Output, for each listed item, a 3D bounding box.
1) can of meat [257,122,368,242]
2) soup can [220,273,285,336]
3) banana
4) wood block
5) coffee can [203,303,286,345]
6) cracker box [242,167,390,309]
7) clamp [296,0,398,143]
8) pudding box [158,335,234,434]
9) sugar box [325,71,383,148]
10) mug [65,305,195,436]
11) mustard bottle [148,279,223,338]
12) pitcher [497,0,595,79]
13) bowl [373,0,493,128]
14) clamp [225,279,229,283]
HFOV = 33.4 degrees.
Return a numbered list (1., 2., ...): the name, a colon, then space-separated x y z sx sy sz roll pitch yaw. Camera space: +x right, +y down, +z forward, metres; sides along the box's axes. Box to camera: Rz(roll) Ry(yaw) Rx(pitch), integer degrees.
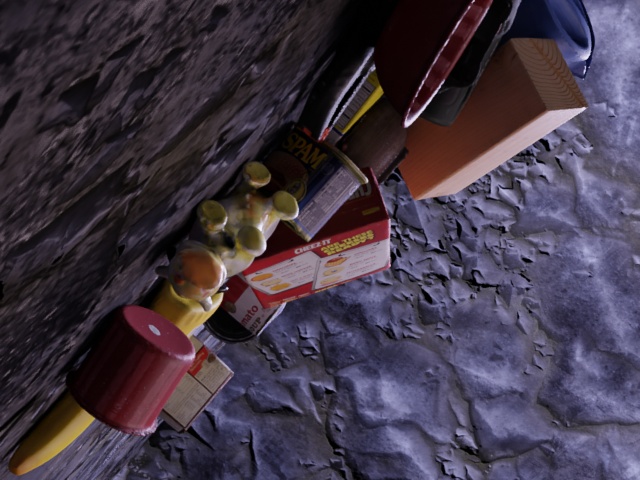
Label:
1. can of meat: -0.017 -0.057 1.042 0.084 0.057 0.102 -48 -139 -3
2. soup can: -0.102 0.072 1.427 0.068 0.102 0.068 -50 178 -2
3. banana: -0.223 0.143 1.023 0.198 0.037 0.069 -52 160 -2
4. wood block: 0.183 -0.134 1.207 0.090 0.091 0.206 -11 162 -46
5. coffee can: -0.110 0.087 1.565 0.103 0.103 0.140 -51 178 12
6. cracker box: -0.008 0.001 1.184 0.164 0.072 0.213 -18 164 -1
7. clamp: 0.043 -0.175 0.954 0.164 0.036 0.210 -48 173 -47
8. pudding box: -0.166 0.146 1.192 0.090 0.113 0.039 -49 -179 -22
9. sugar box: 0.051 -0.170 1.134 0.176 0.048 0.093 -53 178 39
10. mug: -0.159 0.112 0.951 0.081 0.093 0.117 -56 162 11
11. mustard bottle: -0.179 0.116 1.107 0.192 0.058 0.096 -51 177 22
12. pitcher: 0.191 -0.237 1.283 0.243 0.144 0.149 -24 -125 33
13. bowl: 0.091 -0.175 0.883 0.162 0.055 0.162 -56 174 -9
14. clamp: -0.131 0.046 1.254 0.171 0.039 0.120 -53 168 -25
